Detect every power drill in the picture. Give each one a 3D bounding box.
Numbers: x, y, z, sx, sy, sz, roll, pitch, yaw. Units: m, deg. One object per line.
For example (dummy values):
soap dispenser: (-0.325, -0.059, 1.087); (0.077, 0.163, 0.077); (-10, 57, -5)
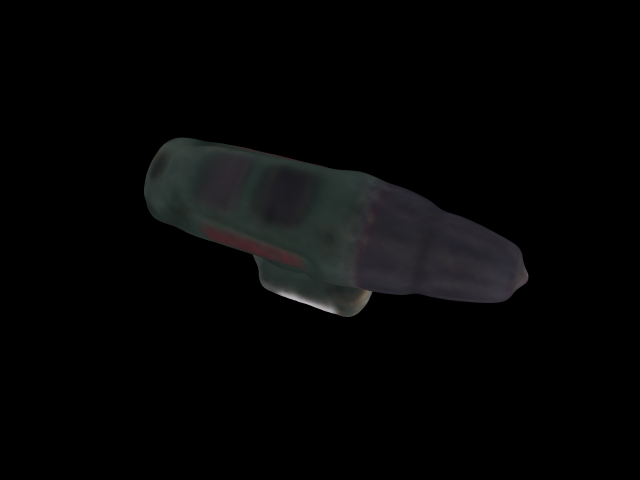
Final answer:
power drill: (0.004, 0.001, 0.400); (0.229, 0.208, 0.076); (18, 79, 4)
